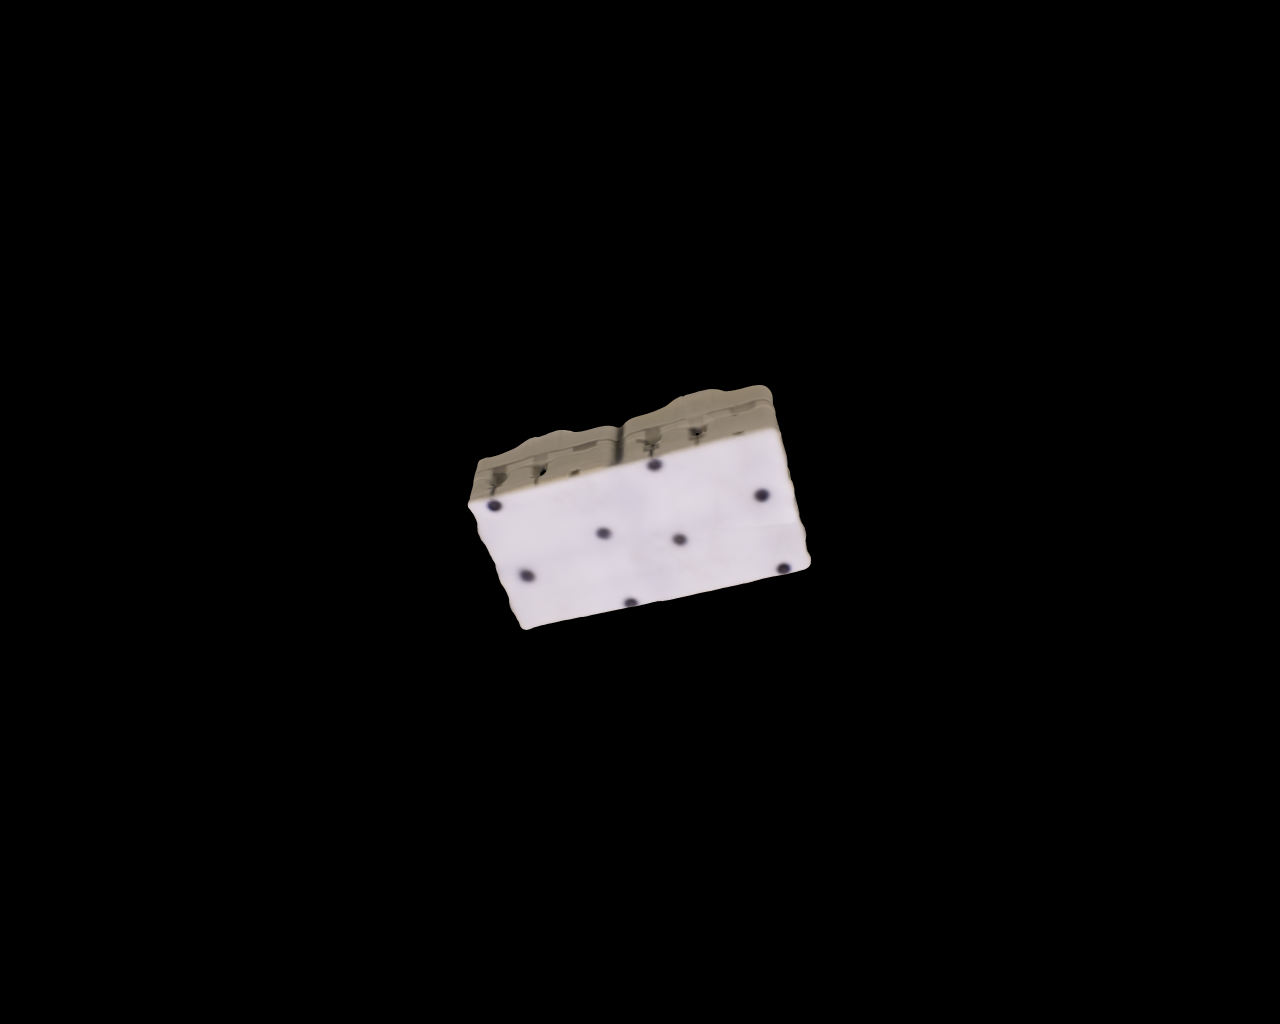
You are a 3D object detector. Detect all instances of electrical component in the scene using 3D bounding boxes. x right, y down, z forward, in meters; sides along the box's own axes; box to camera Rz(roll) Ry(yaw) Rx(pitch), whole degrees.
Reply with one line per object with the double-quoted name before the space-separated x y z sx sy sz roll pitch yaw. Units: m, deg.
"electrical component" 0.001 -0.003 0.650 0.186 0.105 0.060 -14 32 9
